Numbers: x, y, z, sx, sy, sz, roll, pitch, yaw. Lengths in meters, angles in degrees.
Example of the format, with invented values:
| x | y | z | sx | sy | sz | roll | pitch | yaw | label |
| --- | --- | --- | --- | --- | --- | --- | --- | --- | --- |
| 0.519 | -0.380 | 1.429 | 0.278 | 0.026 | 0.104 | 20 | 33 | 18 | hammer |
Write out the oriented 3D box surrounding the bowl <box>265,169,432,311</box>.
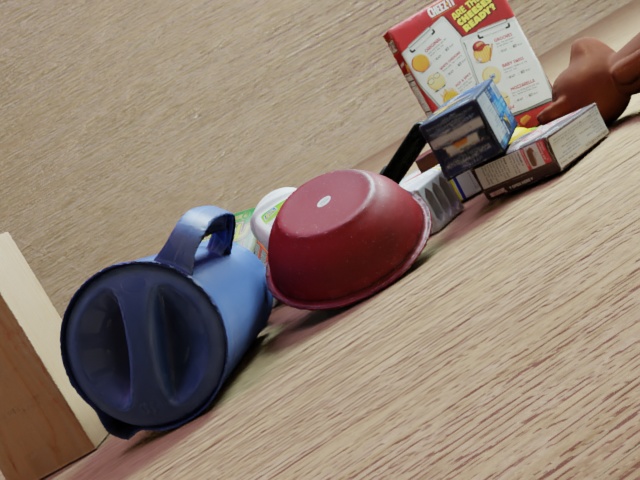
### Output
| x | y | z | sx | sy | sz | roll | pitch | yaw | label |
| --- | --- | --- | --- | --- | --- | --- | --- | --- | --- |
| 0.014 | -0.013 | 0.942 | 0.162 | 0.055 | 0.162 | -19 | 34 | 14 | bowl |

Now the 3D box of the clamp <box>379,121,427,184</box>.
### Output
| x | y | z | sx | sy | sz | roll | pitch | yaw | label |
| --- | --- | --- | --- | --- | --- | --- | --- | --- | --- |
| 0.070 | -0.048 | 1.318 | 0.164 | 0.036 | 0.210 | -60 | 2 | -16 | clamp |

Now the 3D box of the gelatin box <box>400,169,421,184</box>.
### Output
| x | y | z | sx | sy | sz | roll | pitch | yaw | label |
| --- | --- | --- | --- | --- | --- | --- | --- | --- | --- |
| 0.137 | -0.078 | 1.429 | 0.073 | 0.030 | 0.089 | -31 | 5 | 10 | gelatin box |

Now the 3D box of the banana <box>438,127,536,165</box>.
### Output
| x | y | z | sx | sy | sz | roll | pitch | yaw | label |
| --- | --- | --- | --- | --- | --- | --- | --- | --- | --- |
| 0.172 | -0.081 | 1.249 | 0.198 | 0.037 | 0.069 | -28 | -18 | 7 | banana |

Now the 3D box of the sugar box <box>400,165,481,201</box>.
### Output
| x | y | z | sx | sy | sz | roll | pitch | yaw | label |
| --- | --- | --- | --- | --- | --- | --- | --- | --- | --- |
| 0.120 | -0.050 | 1.165 | 0.176 | 0.048 | 0.093 | -26 | 6 | 1 | sugar box |

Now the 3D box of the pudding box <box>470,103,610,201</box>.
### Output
| x | y | z | sx | sy | sz | roll | pitch | yaw | label |
| --- | --- | --- | --- | --- | --- | --- | --- | --- | --- |
| 0.209 | -0.084 | 1.008 | 0.090 | 0.039 | 0.113 | -25 | 7 | 44 | pudding box |

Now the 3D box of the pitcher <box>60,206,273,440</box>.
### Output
| x | y | z | sx | sy | sz | roll | pitch | yaw | label |
| --- | --- | --- | --- | --- | --- | --- | --- | --- | --- |
| -0.111 | 0.057 | 0.914 | 0.149 | 0.145 | 0.242 | -25 | 3 | 12 | pitcher |

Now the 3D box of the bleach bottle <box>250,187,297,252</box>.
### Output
| x | y | z | sx | sy | sz | roll | pitch | yaw | label |
| --- | --- | --- | --- | --- | --- | --- | --- | --- | --- |
| -0.013 | -0.017 | 1.129 | 0.102 | 0.068 | 0.251 | -32 | 20 | -7 | bleach bottle |

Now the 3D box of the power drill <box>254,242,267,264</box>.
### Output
| x | y | z | sx | sy | sz | roll | pitch | yaw | label |
| --- | --- | --- | --- | --- | --- | --- | --- | --- | --- |
| -0.145 | 0.049 | 1.326 | 0.188 | 0.057 | 0.184 | -28 | 34 | 24 | power drill |

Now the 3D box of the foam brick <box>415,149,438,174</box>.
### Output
| x | y | z | sx | sy | sz | roll | pitch | yaw | label |
| --- | --- | --- | --- | --- | --- | --- | --- | --- | --- |
| 0.154 | -0.092 | 1.338 | 0.051 | 0.053 | 0.078 | -29 | 5 | 10 | foam brick |

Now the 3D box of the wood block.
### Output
| x | y | z | sx | sy | sz | roll | pitch | yaw | label |
| --- | --- | --- | --- | --- | --- | --- | --- | --- | --- |
| -0.279 | 0.107 | 0.961 | 0.090 | 0.206 | 0.091 | -29 | 5 | 7 | wood block |

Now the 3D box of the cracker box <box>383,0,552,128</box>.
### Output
| x | y | z | sx | sy | sz | roll | pitch | yaw | label |
| --- | --- | --- | --- | --- | --- | --- | --- | --- | --- |
| 0.209 | -0.230 | 1.462 | 0.164 | 0.213 | 0.072 | -30 | 5 | -2 | cracker box |
